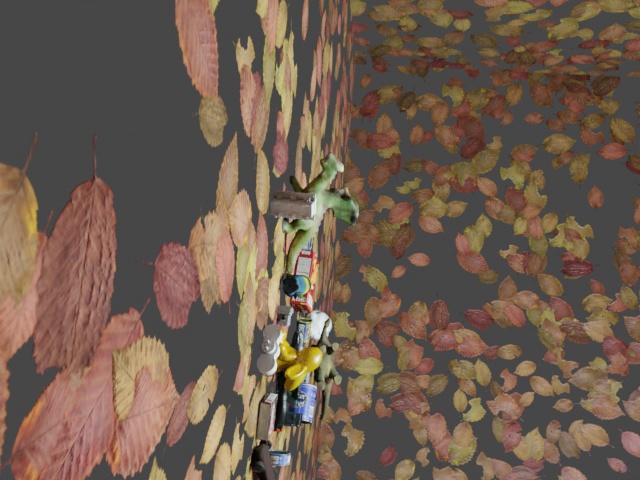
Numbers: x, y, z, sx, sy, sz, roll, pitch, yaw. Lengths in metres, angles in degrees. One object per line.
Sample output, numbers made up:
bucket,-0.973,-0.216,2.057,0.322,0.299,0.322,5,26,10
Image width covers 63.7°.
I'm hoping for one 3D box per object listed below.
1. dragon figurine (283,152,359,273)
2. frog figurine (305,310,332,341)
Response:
dragon figurine,0.005,-0.084,1.675,0.124,0.243,0.405,-78,169,-73
frog figurine,-0.018,0.384,2.315,0.139,0.122,0.159,63,11,12
